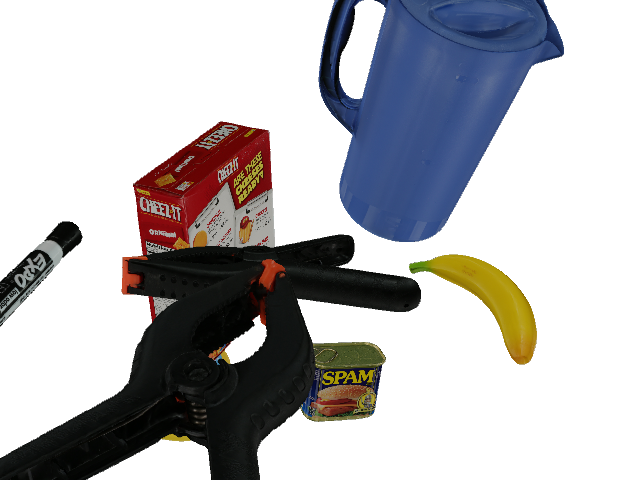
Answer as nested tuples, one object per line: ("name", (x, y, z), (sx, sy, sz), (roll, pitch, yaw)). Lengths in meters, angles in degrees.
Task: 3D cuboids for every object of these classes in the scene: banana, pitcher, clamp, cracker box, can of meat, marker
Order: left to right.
("marker", (-0.182, 0.022, 0.659), (0.020, 0.020, 0.121), (0, 30, 21))
("cracker box", (-0.117, 0.004, 1.134), (0.072, 0.214, 0.164), (13, 34, 25))
("clamp", (-0.044, 0.074, 0.442), (0.120, 0.039, 0.171), (25, 48, 19))
("clamp", (-0.039, 0.026, 0.791), (0.209, 0.036, 0.165), (-2, 12, -23))
("can of meat", (0.026, 0.180, 1.357), (0.102, 0.084, 0.057), (0, 24, -18))
("pitcher", (0.084, -0.118, 0.923), (0.144, 0.149, 0.243), (-20, -34, -32))
("banana", (0.174, 0.062, 1.115), (0.069, 0.037, 0.198), (-36, 39, -10))

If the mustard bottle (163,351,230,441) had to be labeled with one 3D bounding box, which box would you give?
("mustard bottle", (-0.157, 0.160, 1.262), (0.096, 0.058, 0.191), (4, 25, 4))
